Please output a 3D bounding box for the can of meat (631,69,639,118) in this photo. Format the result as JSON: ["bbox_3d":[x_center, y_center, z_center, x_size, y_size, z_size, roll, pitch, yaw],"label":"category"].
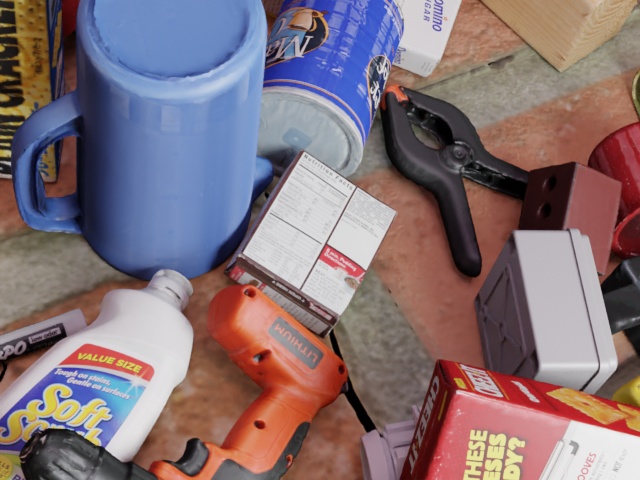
[{"bbox_3d":[0.331,-0.111,0.924,0.083,0.057,0.102,-3,60,-16],"label":"can of meat"}]

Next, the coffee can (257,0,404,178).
[{"bbox_3d":[0.001,-0.129,0.838,0.103,0.103,0.140,19,57,0],"label":"coffee can"}]

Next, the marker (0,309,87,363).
[{"bbox_3d":[-0.217,0.074,0.718,0.121,0.020,0.020,-19,64,-21],"label":"marker"}]

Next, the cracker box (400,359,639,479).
[{"bbox_3d":[0.153,0.179,0.647,0.213,0.072,0.164,15,100,-6],"label":"cracker box"}]

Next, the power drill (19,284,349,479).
[{"bbox_3d":[-0.072,0.121,0.664,0.184,0.057,0.187,43,55,-21],"label":"power drill"}]

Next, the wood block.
[{"bbox_3d":[0.186,-0.264,0.967,0.090,0.091,0.206,-34,71,-27],"label":"wood block"}]

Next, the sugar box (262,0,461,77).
[{"bbox_3d":[0.031,-0.216,0.918,0.176,0.048,0.093,23,71,-5],"label":"sugar box"}]

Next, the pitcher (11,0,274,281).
[{"bbox_3d":[-0.110,-0.074,0.698,0.145,0.243,0.149,30,64,5],"label":"pitcher"}]

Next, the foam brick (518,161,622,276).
[{"bbox_3d":[0.189,-0.014,0.815,0.051,0.053,0.078,20,76,-27],"label":"foam brick"}]

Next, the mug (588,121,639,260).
[{"bbox_3d":[0.272,-0.038,0.856,0.117,0.093,0.081,19,45,-37],"label":"mug"}]

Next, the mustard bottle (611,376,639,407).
[{"bbox_3d":[0.311,0.111,0.782,0.191,0.058,0.096,-24,73,-24],"label":"mustard bottle"}]

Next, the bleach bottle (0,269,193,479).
[{"bbox_3d":[-0.163,0.113,0.681,0.102,0.068,0.250,29,55,4],"label":"bleach bottle"}]

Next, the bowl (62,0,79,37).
[{"bbox_3d":[-0.226,-0.203,0.842,0.162,0.055,0.162,-12,54,16],"label":"bowl"}]

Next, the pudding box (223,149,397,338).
[{"bbox_3d":[-0.005,0.001,0.787,0.090,0.039,0.113,33,55,-5],"label":"pudding box"}]

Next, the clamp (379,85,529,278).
[{"bbox_3d":[0.118,-0.061,0.860,0.120,0.039,0.171,-23,73,-31],"label":"clamp"}]
